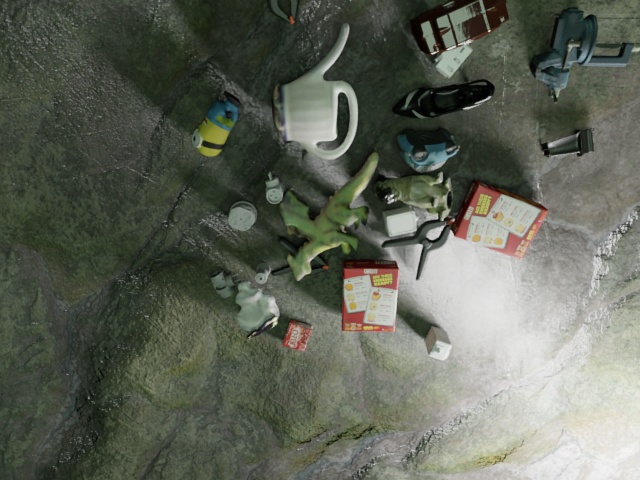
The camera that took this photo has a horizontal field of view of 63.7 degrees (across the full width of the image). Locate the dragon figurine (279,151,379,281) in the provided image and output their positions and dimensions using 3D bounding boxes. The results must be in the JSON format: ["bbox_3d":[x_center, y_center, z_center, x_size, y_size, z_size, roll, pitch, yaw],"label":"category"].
[{"bbox_3d":[0.004,-0.072,1.438,0.243,0.124,0.405,12,106,-3],"label":"dragon figurine"}]

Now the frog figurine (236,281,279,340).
[{"bbox_3d":[-0.203,0.205,1.573,0.135,0.123,0.161,-42,69,24],"label":"frog figurine"}]

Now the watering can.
[{"bbox_3d":[-0.015,-0.374,1.331,0.224,0.106,0.341,-2,114,2],"label":"watering can"}]
